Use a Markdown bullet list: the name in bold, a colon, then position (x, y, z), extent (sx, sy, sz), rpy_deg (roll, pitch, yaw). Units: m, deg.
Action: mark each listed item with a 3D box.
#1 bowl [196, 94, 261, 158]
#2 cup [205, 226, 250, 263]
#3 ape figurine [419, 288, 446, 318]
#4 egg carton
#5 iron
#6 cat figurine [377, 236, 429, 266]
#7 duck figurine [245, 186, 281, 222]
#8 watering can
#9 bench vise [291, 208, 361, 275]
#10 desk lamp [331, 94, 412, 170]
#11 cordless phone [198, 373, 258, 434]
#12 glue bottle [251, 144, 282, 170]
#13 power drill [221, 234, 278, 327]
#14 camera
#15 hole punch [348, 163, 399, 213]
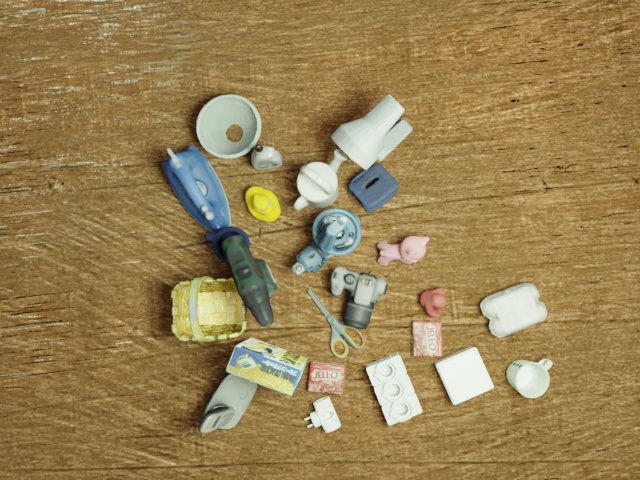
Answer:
- **bowl**: position (-0.230, -0.285, 1.481), extent (0.167, 0.075, 0.167), rpy_deg (0, 85, 2)
- **cup**: position (-0.229, 0.011, 1.447), extent (0.117, 0.095, 0.092), rpy_deg (19, 86, 4)
- **ape figurine**: position (0.287, 0.152, 1.420), extent (0.076, 0.092, 0.078), rpy_deg (34, 87, 4)
- **egg carton**: position (0.480, 0.172, 1.424), extent (0.150, 0.069, 0.107), rpy_deg (-23, 85, 0)
- **iron**: position (-0.304, -0.117, 1.436), extent (0.118, 0.141, 0.258), rpy_deg (-32, 85, -1)
- **cat figurine**: position (0.206, 0.026, 1.420), extent (0.127, 0.118, 0.067), rpy_deg (-7, 85, 2)
- **duck figurine**: position (-0.149, -0.096, 1.457), extent (0.077, 0.086, 0.104), rpy_deg (-43, 85, -2)
- **watering can**: position (-0.003, -0.147, 1.402), extent (0.101, 0.194, 0.173), rpy_deg (19, 86, 4)
- **bench vise**: position (0.023, 0.011, 1.376), extent (0.121, 0.220, 0.207), rpy_deg (28, 87, 4)
- **desk lamp**: position (0.130, -0.264, 1.397), extent (0.203, 0.213, 0.118), rpy_deg (-45, 85, -2)
- **cordless phone**: position (-0.226, 0.392, 1.372), extent (0.094, 0.185, 0.148), rpy_deg (27, 87, 4)
- **glue bottle**: position (-0.140, -0.212, 1.422), extent (0.078, 0.173, 0.037), rpy_deg (-6, 85, 2)
- **power drill**: position (-0.159, 0.099, 1.381), extent (0.075, 0.208, 0.229), rpy_deg (-27, 85, 0)
- **camera**: position (0.086, 0.146, 1.423), extent (0.143, 0.101, 0.137), rpy_deg (14, 86, 3)
- **hole punch**: position (0.133, -0.133, 1.448), extent (0.108, 0.091, 0.101), rpy_deg (-38, 85, -1)
